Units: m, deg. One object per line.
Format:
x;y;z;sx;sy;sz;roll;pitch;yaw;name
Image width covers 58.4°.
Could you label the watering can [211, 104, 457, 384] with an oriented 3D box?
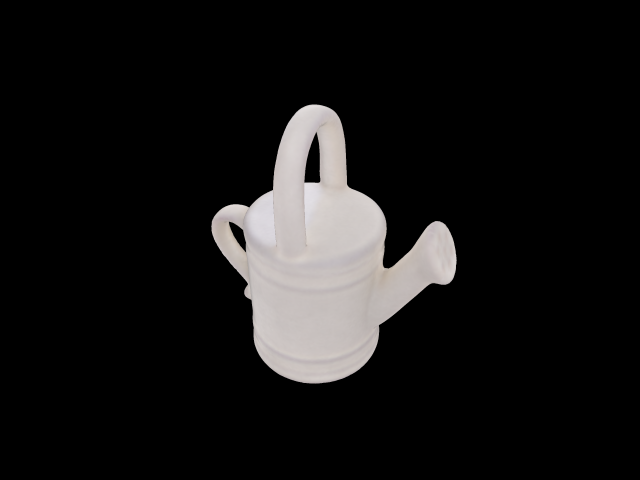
0.004;0.000;0.402;0.173;0.194;0.101;0;37;1;watering can
